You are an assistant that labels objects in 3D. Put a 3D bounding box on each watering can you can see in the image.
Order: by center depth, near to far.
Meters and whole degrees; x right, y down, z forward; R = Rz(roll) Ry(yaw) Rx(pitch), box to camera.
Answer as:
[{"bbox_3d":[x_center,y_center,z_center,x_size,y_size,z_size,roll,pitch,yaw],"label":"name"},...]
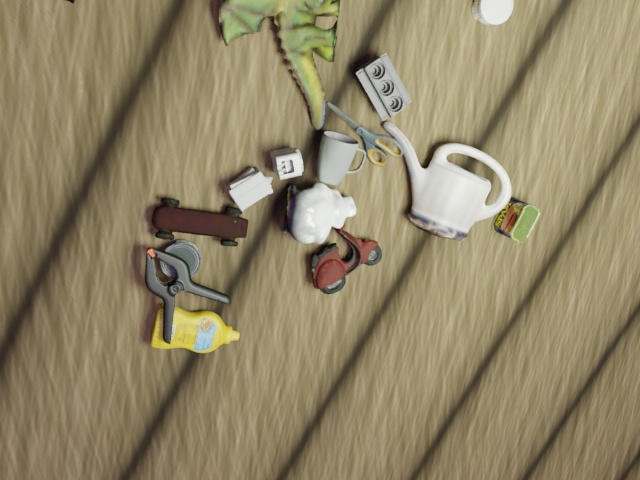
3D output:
[{"bbox_3d":[0.273,-0.129,1.210,0.347,0.105,0.222,21,102,-5],"label":"watering can"}]

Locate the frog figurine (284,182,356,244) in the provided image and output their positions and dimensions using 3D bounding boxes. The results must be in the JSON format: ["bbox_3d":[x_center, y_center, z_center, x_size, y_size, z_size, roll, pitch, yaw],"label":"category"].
[{"bbox_3d":[0.003,-0.058,1.144,0.159,0.122,0.138,5,86,-4],"label":"frog figurine"}]

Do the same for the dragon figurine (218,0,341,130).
[{"bbox_3d":[-0.080,-0.425,1.033,0.243,0.125,0.402,7,117,-5],"label":"dragon figurine"}]
